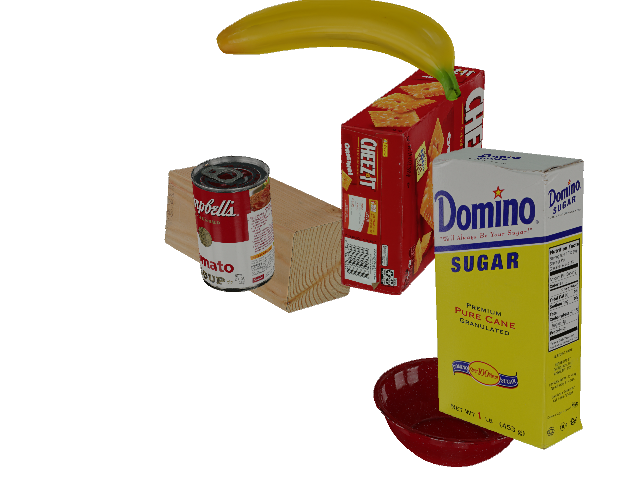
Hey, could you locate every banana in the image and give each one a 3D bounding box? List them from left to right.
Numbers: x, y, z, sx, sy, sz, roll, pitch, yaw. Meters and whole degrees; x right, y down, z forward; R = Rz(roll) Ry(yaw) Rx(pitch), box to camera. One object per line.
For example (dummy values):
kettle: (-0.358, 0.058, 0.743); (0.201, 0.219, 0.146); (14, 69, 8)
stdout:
banana: (0.020, -0.156, 0.814); (0.198, 0.069, 0.037); (13, -40, 18)

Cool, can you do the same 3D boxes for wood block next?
wood block: (-0.067, -0.010, 1.129); (0.090, 0.090, 0.206); (-14, 29, -42)

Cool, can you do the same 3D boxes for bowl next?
bowl: (0.133, 0.181, 1.084); (0.162, 0.055, 0.162); (2, 24, -1)

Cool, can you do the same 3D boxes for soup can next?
soup can: (-0.076, -0.015, 0.937); (0.068, 0.102, 0.068); (-2, 29, 1)

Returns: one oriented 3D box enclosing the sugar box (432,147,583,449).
sugar box: (0.117, 0.033, 0.675); (0.048, 0.176, 0.094); (-18, 19, -38)

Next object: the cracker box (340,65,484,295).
cracker box: (0.095, -0.066, 1.044); (0.072, 0.164, 0.213); (12, 29, 25)
